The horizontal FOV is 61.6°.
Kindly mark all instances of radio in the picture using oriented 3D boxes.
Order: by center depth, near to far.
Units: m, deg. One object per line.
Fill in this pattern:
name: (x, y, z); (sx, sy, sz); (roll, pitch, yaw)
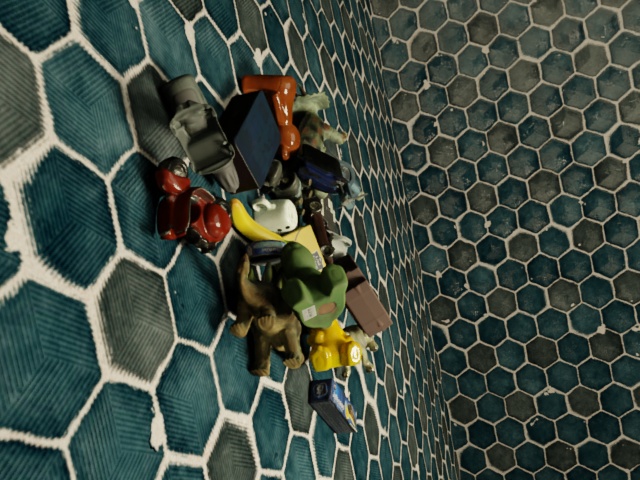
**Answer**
radio: (-0.155, -0.208, 1.138); (0.230, 0.073, 0.130); (-76, 150, -48)

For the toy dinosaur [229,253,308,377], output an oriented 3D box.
toy dinosaur: (-0.087, 0.168, 1.087); (0.470, 0.105, 0.199); (75, 12, -47)

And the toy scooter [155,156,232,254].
toy scooter: (-0.212, -0.035, 0.878); (0.183, 0.075, 0.135); (52, 32, -47)

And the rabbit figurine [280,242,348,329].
rabbit figurine: (-0.016, 0.078, 1.048); (0.170, 0.121, 0.158); (60, -3, 39)

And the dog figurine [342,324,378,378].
dog figurine: (0.068, 0.262, 1.470); (0.190, 0.121, 0.172); (55, 18, -34)

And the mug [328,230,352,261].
mug: (0.026, 0.011, 1.500); (0.107, 0.110, 0.081); (29, 59, -50)

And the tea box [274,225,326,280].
tea box: (-0.045, 0.061, 1.228); (0.098, 0.068, 0.169); (-27, 99, -33)

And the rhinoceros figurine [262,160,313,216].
rhinoceros figurine: (-0.080, -0.124, 1.255); (0.190, 0.112, 0.073); (64, 48, -70)

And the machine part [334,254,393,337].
machine part: (0.104, 0.151, 1.466); (0.200, 0.087, 0.201); (58, 0, -17)

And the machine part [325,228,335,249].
machine part: (0.006, 0.036, 1.423); (0.039, 0.084, 0.138); (-3, 111, -33)

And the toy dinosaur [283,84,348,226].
toy dinosaur: (-0.041, -0.240, 1.426); (0.192, 0.131, 0.405); (38, 52, -39)

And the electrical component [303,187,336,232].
electrical component: (-0.001, -0.080, 1.531); (0.134, 0.058, 0.115); (44, 42, -60)

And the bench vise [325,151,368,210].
bench vise: (0.069, -0.161, 1.646); (0.223, 0.129, 0.241); (55, 12, -36)

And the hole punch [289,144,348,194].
hole punch: (-0.013, -0.161, 1.313); (0.142, 0.092, 0.116); (27, 23, -18)

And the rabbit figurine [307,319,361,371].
rabbit figurine: (0.023, 0.216, 1.294); (0.162, 0.122, 0.173); (172, -93, -87)

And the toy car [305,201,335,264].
toy car: (-0.003, -0.004, 1.329); (0.089, 0.053, 0.202); (96, -15, -55)

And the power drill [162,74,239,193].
power drill: (-0.190, -0.167, 0.915); (0.207, 0.086, 0.231); (-110, 176, -71)

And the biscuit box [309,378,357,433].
biscuit box: (0.036, 0.423, 1.362); (0.202, 0.063, 0.059); (61, 26, -44)

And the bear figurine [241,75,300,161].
bear figurine: (-0.110, -0.294, 1.290); (0.120, 0.132, 0.195); (-53, 148, -63)
